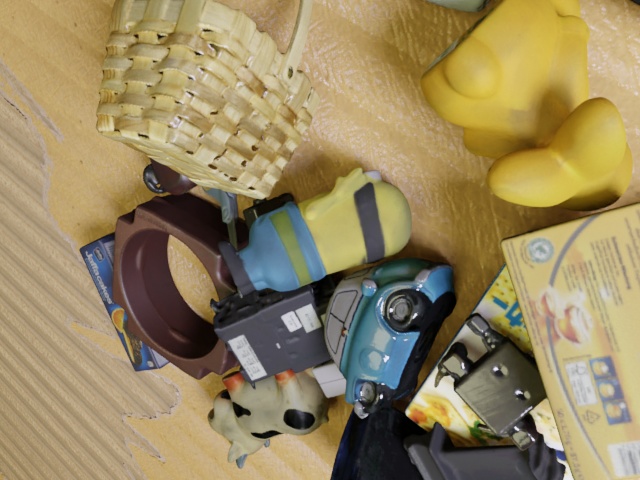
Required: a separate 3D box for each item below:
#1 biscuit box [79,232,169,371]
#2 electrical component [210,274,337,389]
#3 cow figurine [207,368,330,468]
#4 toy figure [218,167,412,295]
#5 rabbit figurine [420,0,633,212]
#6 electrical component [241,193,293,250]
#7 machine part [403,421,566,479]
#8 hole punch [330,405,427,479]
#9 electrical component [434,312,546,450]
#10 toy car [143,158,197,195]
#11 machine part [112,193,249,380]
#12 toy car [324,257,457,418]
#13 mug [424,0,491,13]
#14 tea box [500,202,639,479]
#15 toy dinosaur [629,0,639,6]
[{"bbox_3d":[-0.270,0.087,0.777,0.063,0.059,0.202,-16,99,37],"label":"biscuit box"},{"bbox_3d":[-0.037,0.089,0.582,0.058,0.134,0.114,-115,5,-50],"label":"electrical component"},{"bbox_3d":[-0.069,0.218,0.687,0.195,0.085,0.127,-20,90,36],"label":"cow figurine"},{"bbox_3d":[-0.001,-0.001,0.509,0.180,0.082,0.089,-27,93,-7],"label":"toy figure"},{"bbox_3d":[0.164,-0.087,0.381,0.122,0.162,0.173,-37,104,26],"label":"rabbit figurine"},{"bbox_3d":[-0.055,-0.014,0.572,0.021,0.094,0.063,-11,103,40],"label":"electrical component"},{"bbox_3d":[0.143,0.203,0.480,0.139,0.039,0.084,-20,92,40],"label":"machine part"},{"bbox_3d":[0.060,0.238,0.561,0.115,0.142,0.092,36,149,-20],"label":"hole punch"},{"bbox_3d":[0.143,0.119,0.444,0.102,0.045,0.078,41,97,11],"label":"electrical component"},{"bbox_3d":[-0.191,-0.150,0.631,0.089,0.053,0.202,-25,86,40],"label":"toy car"},{"bbox_3d":[-0.162,0.055,0.679,0.202,0.087,0.200,29,122,23],"label":"machine part"},{"bbox_3d":[0.058,0.081,0.518,0.103,0.109,0.161,29,105,29],"label":"toy car"},{"bbox_3d":[0.097,-0.230,0.404,0.107,0.081,0.109,36,99,6],"label":"mug"},{"bbox_3d":[0.196,0.067,0.370,0.098,0.068,0.169,-16,84,20],"label":"tea box"},{"bbox_3d":[0.279,-0.167,0.281,0.405,0.131,0.192,0,108,39],"label":"toy dinosaur"}]
